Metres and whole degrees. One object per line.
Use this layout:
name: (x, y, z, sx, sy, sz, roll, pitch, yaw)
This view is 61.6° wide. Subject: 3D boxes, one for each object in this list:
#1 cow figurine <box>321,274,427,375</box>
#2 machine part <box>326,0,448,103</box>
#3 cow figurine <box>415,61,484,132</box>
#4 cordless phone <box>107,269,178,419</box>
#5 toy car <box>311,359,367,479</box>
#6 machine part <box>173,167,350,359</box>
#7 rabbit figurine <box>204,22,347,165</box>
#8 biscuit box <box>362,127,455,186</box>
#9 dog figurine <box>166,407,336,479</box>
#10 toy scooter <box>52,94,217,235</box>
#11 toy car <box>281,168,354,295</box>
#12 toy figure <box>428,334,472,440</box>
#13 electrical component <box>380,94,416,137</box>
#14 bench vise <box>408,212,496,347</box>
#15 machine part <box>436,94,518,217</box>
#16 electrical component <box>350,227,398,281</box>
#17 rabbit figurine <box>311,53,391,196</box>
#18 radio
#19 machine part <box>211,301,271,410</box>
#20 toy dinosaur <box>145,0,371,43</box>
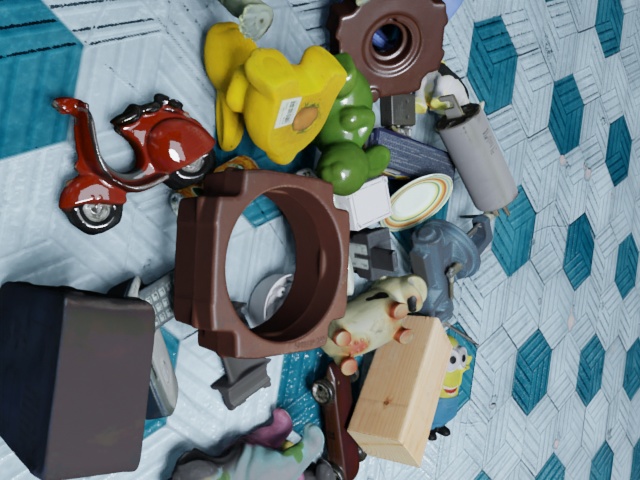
cow figurine: (0.080, 0.110, 0.810, 0.195, 0.127, 0.085, -26, 116, -21)
machine part: (0.094, -0.281, 0.752, 0.179, 0.056, 0.179, -9, 130, -10)
cow figurine: (0.234, -0.238, 0.941, 0.167, 0.068, 0.098, 25, 71, -40)
cordless phone: (-0.167, 0.097, 0.619, 0.184, 0.089, 0.146, -37, 118, -52)
toy car: (0.026, 0.272, 0.809, 0.089, 0.053, 0.202, -23, 109, -52)
machine part: (-0.061, 0.025, 0.612, 0.201, 0.087, 0.201, 2, 90, -47)
rabbit figurine: (-0.072, -0.181, 0.635, 0.122, 0.173, 0.162, -33, 159, -33)
biscuit box: (0.139, -0.126, 0.869, 0.202, 0.059, 0.062, 9, 87, -41)
dog figurine: (-0.096, 0.322, 0.677, 0.219, 0.109, 0.191, -27, 113, -32)
toy scooter: (-0.202, -0.101, 0.567, 0.184, 0.075, 0.135, -35, 116, -29)
toy car: (-0.002, -0.002, 0.759, 0.073, 0.056, 0.201, -25, 110, -37)
toy figure: (0.204, 0.253, 0.946, 0.082, 0.089, 0.180, -8, 108, -56)
electrical component: (0.129, -0.206, 0.863, 0.078, 0.045, 0.102, -1, 95, -40)
bench vise: (0.234, 0.040, 0.930, 0.240, 0.129, 0.223, -41, 121, -26)
machine part: (0.259, -0.133, 0.879, 0.079, 0.079, 0.243, -47, 119, -28)
electrical component: (0.079, 0.018, 0.790, 0.048, 0.119, 0.074, -18, 103, -38)
rabbit figurine: (0.023, -0.129, 0.722, 0.159, 0.121, 0.170, 36, 45, -56)
radio: (-0.225, 0.106, 0.463, 0.073, 0.230, 0.131, 12, 81, -42)
machine part: (-0.108, 0.146, 0.693, 0.084, 0.039, 0.138, -23, 110, -32)
toy dinosaur: (-0.060, -0.333, 0.610, 0.405, 0.192, 0.131, -30, 150, -44)
